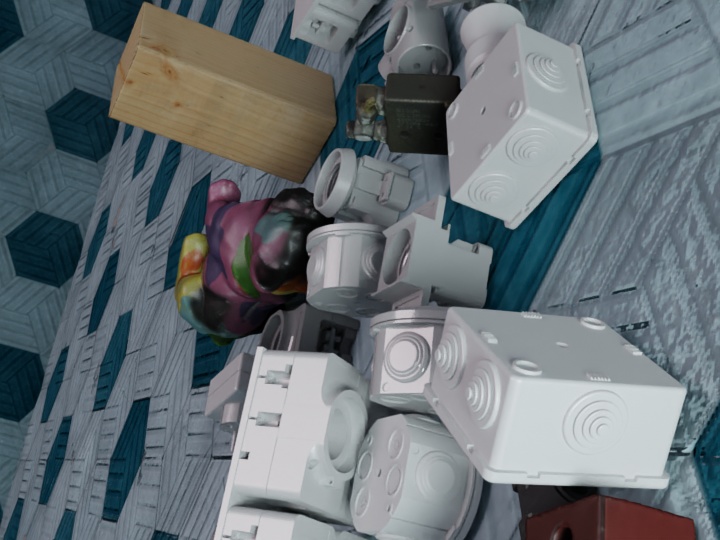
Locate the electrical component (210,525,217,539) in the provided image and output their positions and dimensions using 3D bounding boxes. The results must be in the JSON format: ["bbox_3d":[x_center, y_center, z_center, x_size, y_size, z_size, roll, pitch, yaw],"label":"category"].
[{"bbox_3d":[-0.103,0.228,0.889,0.081,0.043,0.043,-65,22,17],"label":"electrical component"}]

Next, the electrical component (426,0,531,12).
[{"bbox_3d":[0.095,-0.217,0.739,0.121,0.063,0.078,22,94,69],"label":"electrical component"}]

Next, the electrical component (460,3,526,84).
[{"bbox_3d":[0.091,-0.143,0.714,0.045,0.045,0.055,-52,29,42],"label":"electrical component"}]

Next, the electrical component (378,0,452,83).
[{"bbox_3d":[0.040,-0.172,0.867,0.079,0.044,0.077,-54,27,39],"label":"electrical component"}]

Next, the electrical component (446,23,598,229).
[{"bbox_3d":[0.094,-0.089,0.654,0.099,0.048,0.099,-51,28,42],"label":"electrical component"}]

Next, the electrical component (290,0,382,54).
[{"bbox_3d":[-0.013,-0.327,1.108,0.105,0.060,0.186,-44,34,51],"label":"electrical component"}]

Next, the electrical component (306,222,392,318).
[{"bbox_3d":[0.000,0.000,0.775,0.080,0.080,0.051,-32,50,60],"label":"electrical component"}]

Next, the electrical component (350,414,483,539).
[{"bbox_3d":[0.033,0.124,0.626,0.080,0.051,0.080,-51,29,43],"label":"electrical component"}]

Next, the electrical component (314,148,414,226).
[{"bbox_3d":[-0.001,-0.064,0.859,0.078,0.057,0.058,-14,60,66],"label":"electrical component"}]

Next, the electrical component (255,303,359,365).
[{"bbox_3d":[-0.048,0.065,0.870,0.089,0.056,0.050,-35,41,58],"label":"electrical component"}]

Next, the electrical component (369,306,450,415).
[{"bbox_3d":[0.044,0.053,0.620,0.080,0.080,0.051,153,127,-62],"label":"electrical component"}]

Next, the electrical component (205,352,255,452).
[{"bbox_3d":[-0.107,0.127,0.978,0.083,0.047,0.075,-41,36,53],"label":"electrical component"}]

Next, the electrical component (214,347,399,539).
[{"bbox_3d":[-0.031,0.153,0.663,0.060,0.105,0.186,0,69,29],"label":"electrical component"}]

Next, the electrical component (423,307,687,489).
[{"bbox_3d":[0.086,0.055,0.487,0.099,0.100,0.048,-128,46,-66],"label":"electrical component"}]

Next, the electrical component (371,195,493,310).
[{"bbox_3d":[0.047,0.000,0.677,0.042,0.064,0.081,-28,47,60],"label":"electrical component"}]
